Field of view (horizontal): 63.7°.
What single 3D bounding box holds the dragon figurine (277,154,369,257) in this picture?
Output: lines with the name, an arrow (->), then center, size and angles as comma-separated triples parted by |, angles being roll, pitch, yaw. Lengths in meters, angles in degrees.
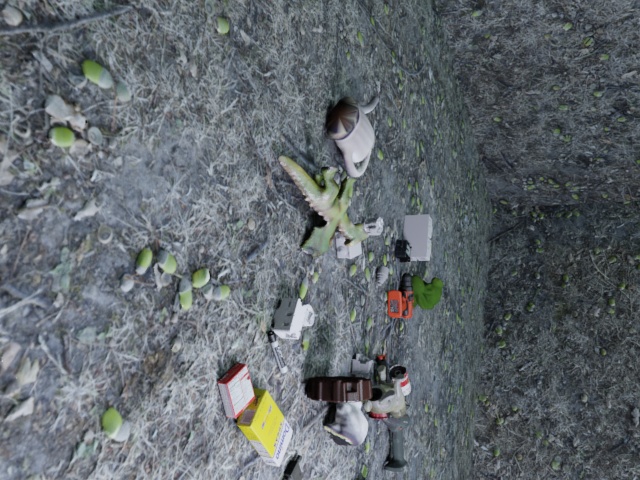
dragon figurine -> 0.004, -0.072, 1.429 | 0.408, 0.122, 0.244 | 14, 81, -46

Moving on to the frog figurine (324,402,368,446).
frog figurine -> 0.093, 0.510, 1.504 | 0.135, 0.122, 0.162 | 48, 56, -24

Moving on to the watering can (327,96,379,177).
watering can -> 0.117, -0.375, 1.651 | 0.221, 0.104, 0.354 | 45, 50, -51
